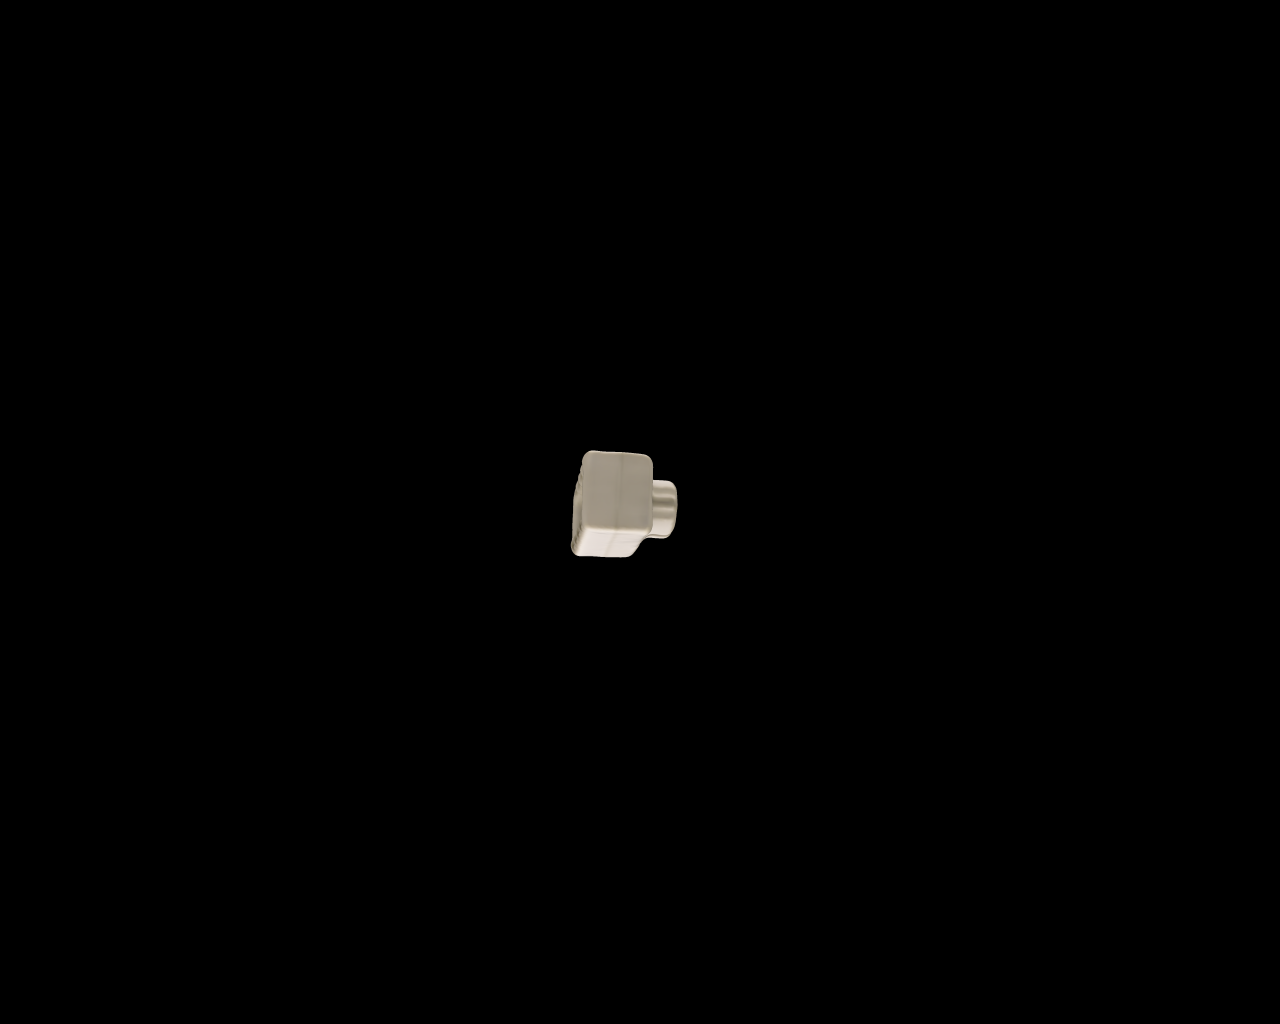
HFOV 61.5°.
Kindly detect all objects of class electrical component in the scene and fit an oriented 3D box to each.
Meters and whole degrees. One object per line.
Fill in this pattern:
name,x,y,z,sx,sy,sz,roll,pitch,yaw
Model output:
electrical component,0.001,-0.003,0.650,0.076,0.047,0.083,2,-14,-7
